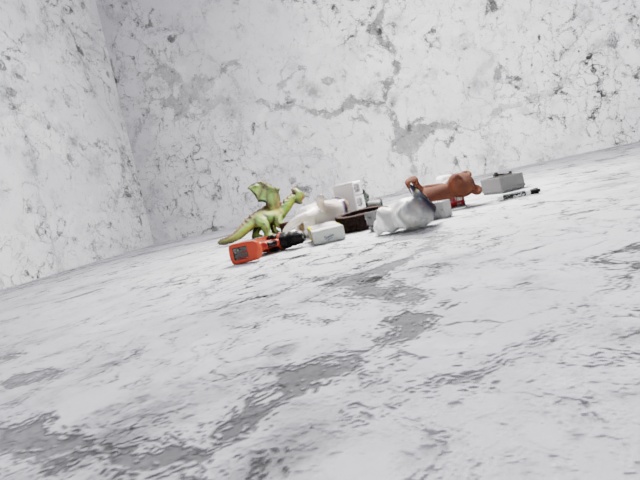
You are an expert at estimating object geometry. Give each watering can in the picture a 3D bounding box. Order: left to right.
[{"bbox_3d":[0.005,-0.086,1.716,0.226,0.105,0.342,-18,-11,-32],"label":"watering can"}]

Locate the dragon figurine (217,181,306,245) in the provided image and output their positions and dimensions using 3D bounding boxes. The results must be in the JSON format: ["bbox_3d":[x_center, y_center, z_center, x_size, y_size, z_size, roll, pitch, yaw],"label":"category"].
[{"bbox_3d":[-0.247,-0.127,2.183,0.412,0.241,0.122,-12,8,-17],"label":"dragon figurine"}]

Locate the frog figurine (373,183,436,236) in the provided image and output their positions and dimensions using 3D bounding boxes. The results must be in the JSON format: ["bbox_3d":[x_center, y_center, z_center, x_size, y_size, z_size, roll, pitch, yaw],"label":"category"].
[{"bbox_3d":[0.213,-0.057,1.318,0.158,0.122,0.139,-48,7,11],"label":"frog figurine"}]
